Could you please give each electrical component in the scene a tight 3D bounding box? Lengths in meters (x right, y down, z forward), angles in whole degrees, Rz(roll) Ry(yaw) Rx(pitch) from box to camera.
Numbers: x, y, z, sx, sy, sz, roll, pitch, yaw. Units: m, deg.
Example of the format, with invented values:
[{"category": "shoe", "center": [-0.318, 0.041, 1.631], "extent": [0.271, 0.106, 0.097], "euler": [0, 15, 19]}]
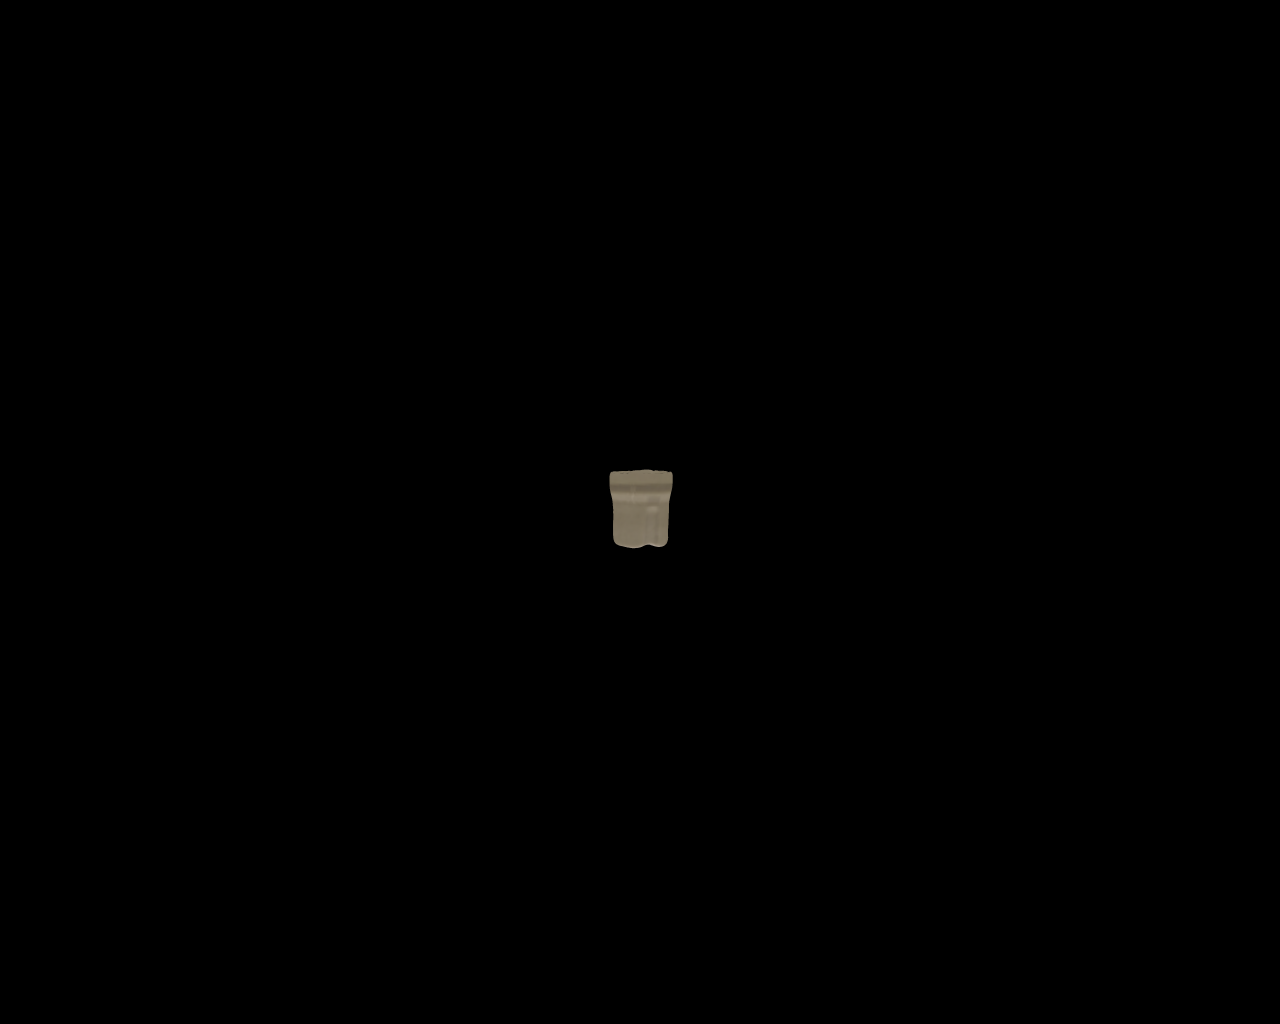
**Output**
[{"category": "electrical component", "center": [0.001, -0.003, 0.650], "extent": [0.040, 0.046, 0.040], "euler": [0, 3, 0]}]
